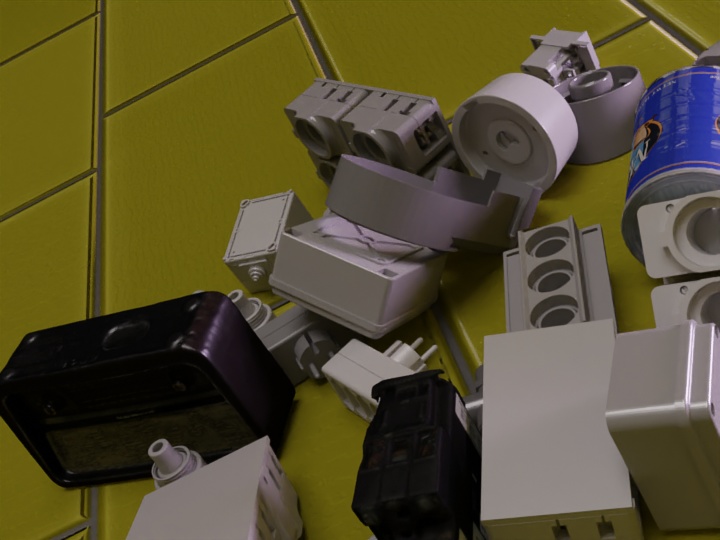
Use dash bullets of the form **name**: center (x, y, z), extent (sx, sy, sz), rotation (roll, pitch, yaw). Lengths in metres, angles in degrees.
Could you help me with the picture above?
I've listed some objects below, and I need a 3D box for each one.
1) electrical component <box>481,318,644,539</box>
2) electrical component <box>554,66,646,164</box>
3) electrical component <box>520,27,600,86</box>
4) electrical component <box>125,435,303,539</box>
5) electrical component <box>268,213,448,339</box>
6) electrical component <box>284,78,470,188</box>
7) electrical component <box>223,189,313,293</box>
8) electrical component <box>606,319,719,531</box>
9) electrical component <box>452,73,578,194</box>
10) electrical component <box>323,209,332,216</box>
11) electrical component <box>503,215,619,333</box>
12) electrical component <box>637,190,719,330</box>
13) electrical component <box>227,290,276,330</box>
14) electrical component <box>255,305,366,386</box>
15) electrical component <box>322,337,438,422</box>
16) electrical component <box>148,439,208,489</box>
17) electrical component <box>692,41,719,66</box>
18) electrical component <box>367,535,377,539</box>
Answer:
- **electrical component**: center (0.129, 0.111, 0.692), extent (0.089, 0.061, 0.150), rotation (-9, 41, 16)
- **electrical component**: center (0.220, -0.147, 0.998), extent (0.099, 0.064, 0.099), rotation (-18, 22, 8)
- **electrical component**: center (0.201, -0.209, 1.092), extent (0.064, 0.042, 0.081), rotation (-43, 35, -17)
- **electrical component**: center (-0.101, 0.192, 0.724), extent (0.105, 0.060, 0.186), rotation (-27, 11, 5)
- **electrical component**: center (0.000, 0.000, 0.886), extent (0.109, 0.056, 0.109), rotation (23, 23, 23)
- **electrical component**: center (0.013, -0.119, 1.057), extent (0.060, 0.105, 0.186), rotation (-44, 36, -20)
- **electrical component**: center (-0.086, -0.020, 1.047), extent (0.062, 0.061, 0.096), rotation (-10, 46, 26)
- **electrical component**: center (0.193, 0.093, 0.634), extent (0.057, 0.113, 0.078), rotation (-11, 38, 30)
- **electrical component**: center (0.144, -0.126, 0.970), extent (0.108, 0.108, 0.060), rotation (8, 42, 43)
- **electrical component**: center (0.007, -0.041, 1.002), extent (0.058, 0.057, 0.078), rotation (12, 51, 45)
- **electrical component**: center (0.151, 0.025, 0.801), extent (0.079, 0.063, 0.121), rotation (-17, 35, 18)
- **electrical component**: center (0.283, -0.006, 0.691), extent (0.186, 0.105, 0.060), rotation (-10, -2, 27)
- **electrical component**: center (-0.098, 0.045, 0.962), extent (0.043, 0.062, 0.043), rotation (-20, 34, 15)
- **electrical component**: center (-0.038, 0.066, 0.903), extent (0.083, 0.047, 0.075), rotation (-32, 33, -3)
- **electrical component**: center (0.028, 0.081, 0.834), extent (0.076, 0.047, 0.083), rotation (-42, 35, -18)
- **electrical component**: center (-0.143, 0.159, 0.846), extent (0.043, 0.062, 0.043), rotation (-20, 34, 15)
- **electrical component**: center (0.329, -0.163, 0.933), extent (0.079, 0.043, 0.077), rotation (10, 50, 43)
- **electrical component**: center (0.001, 0.200, 0.709), extent (0.061, 0.035, 0.035), rotation (-30, 33, 4)
